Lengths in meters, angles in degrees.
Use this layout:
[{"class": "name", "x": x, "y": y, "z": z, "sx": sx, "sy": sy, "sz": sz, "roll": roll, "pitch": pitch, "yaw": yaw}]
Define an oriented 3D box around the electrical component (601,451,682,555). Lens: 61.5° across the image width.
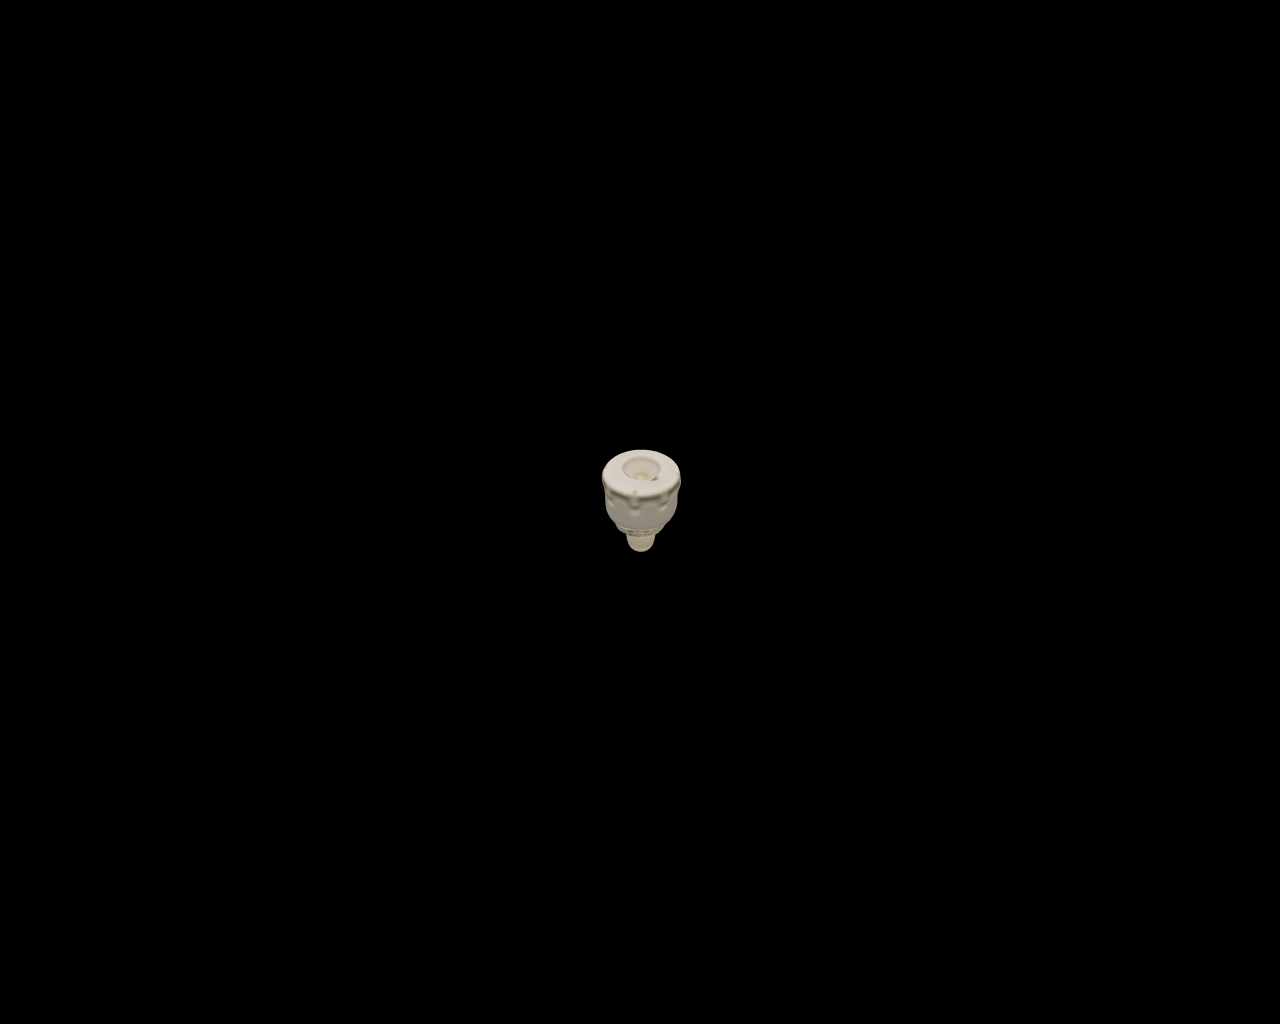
[{"class": "electrical component", "x": 0.001, "y": -0.003, "z": 0.650, "sx": 0.048, "sy": 0.062, "sz": 0.048, "roll": 0, "pitch": 38, "yaw": 0}]
